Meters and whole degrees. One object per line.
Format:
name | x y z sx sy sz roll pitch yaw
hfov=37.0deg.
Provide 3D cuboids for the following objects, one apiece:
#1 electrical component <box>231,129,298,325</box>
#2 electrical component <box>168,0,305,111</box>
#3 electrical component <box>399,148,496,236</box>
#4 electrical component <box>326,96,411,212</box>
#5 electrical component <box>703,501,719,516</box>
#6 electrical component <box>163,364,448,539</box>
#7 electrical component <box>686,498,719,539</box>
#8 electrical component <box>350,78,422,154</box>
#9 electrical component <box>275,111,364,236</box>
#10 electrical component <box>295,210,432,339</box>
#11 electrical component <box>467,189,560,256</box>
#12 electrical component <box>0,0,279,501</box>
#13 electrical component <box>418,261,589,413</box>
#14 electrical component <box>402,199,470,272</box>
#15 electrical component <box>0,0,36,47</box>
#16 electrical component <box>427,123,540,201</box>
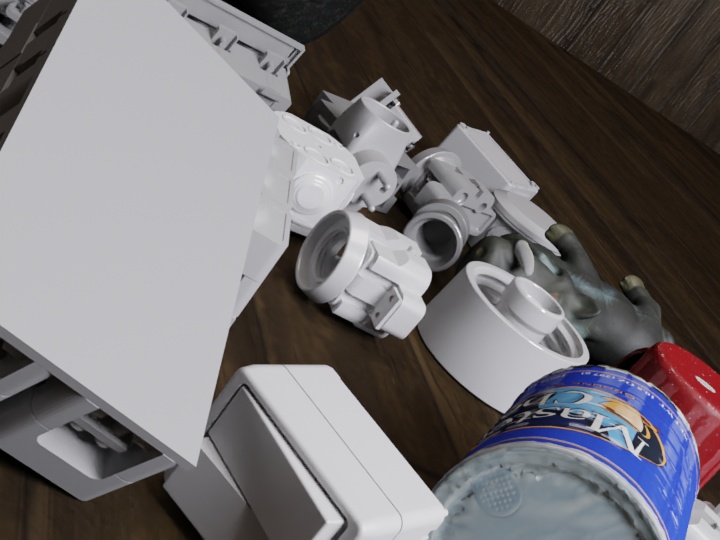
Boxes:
electrical component | -0.085 -0.048 0.584 0.089 0.061 0.150 31 21 -15
electrical component | -0.108 -0.145 0.747 0.121 0.079 0.063 22 40 -34
electrical component | 0.067 -0.062 0.872 0.078 0.058 0.057 14 33 -47
electrical component | 0.002 -0.070 0.754 0.043 0.077 0.079 23 24 -33
electrical component | 0.242 0.168 0.672 0.055 0.048 0.066 -2 43 -49
electrical component | -0.020 0.088 0.396 0.061 0.061 0.096 7 35 -53
electrical component | 0.157 0.140 0.580 0.057 0.058 0.078 45 22 13
electrical component | 0.018 -0.123 0.915 0.063 0.042 0.081 52 -4 -4
electrical component | -0.041 -0.062 0.704 0.080 0.051 0.080 32 21 -13
electrical component | 0.000 0.000 0.628 0.057 0.058 0.078 28 22 -30
electrical component | 0.134 -0.028 0.914 0.080 0.051 0.080 32 21 -14
electrical component | -0.100 -0.022 0.404 0.105 0.060 0.186 45 35 -32
electrical component | 0.098 0.039 0.695 0.108 0.060 0.108 32 21 -13
electrical component | 0.057 -0.027 0.796 0.045 0.045 0.055 37 20 0
electrical component | -0.193 -0.156 0.643 0.121 0.063 0.078 33 21 -9
electrical component | 0.112 -0.078 0.983 0.096 0.061 0.062 52 24 23
